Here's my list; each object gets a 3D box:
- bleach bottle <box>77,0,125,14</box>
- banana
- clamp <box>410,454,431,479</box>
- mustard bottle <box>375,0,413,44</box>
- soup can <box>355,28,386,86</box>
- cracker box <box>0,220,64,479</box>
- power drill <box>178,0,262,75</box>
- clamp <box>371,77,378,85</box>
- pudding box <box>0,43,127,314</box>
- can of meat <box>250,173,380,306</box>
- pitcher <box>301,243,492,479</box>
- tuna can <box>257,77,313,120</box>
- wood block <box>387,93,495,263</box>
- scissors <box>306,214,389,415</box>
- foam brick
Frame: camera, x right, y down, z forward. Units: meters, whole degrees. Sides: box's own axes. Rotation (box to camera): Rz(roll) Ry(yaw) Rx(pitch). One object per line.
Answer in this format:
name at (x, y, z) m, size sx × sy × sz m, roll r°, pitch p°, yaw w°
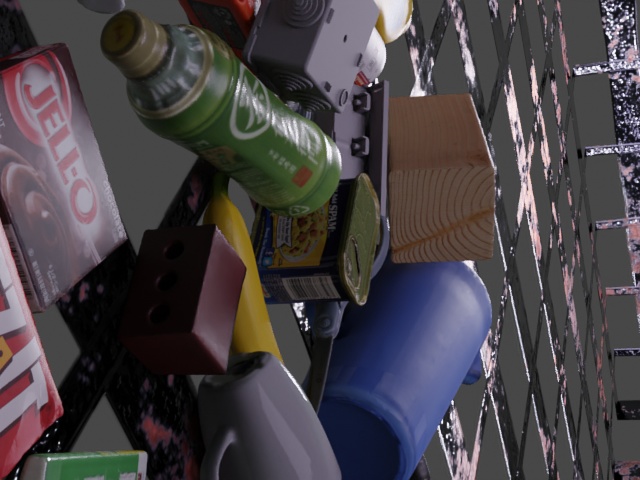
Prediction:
bleach bottle at (-0.109, -0.251, 0.624) m, size 0.102 × 0.068 × 0.251 m, roll 47°, pitch 46°, yaw -58°
banana at (-0.050, 0.053, 0.760) m, size 0.069 × 0.037 × 0.198 m, roll -52°, pitch 134°, yaw -60°
clamp at (0.085, 0.245, 1.037) m, size 0.165 × 0.036 × 0.210 m, roll 171°, pitch -101°, yaw -75°
mustard bottle at (0.049, -0.245, 1.042) m, size 0.191 × 0.058 × 0.096 m, roll 32°, pitch 58°, yaw -65°
soup can at (0.011, -0.177, 0.918) m, size 0.102 × 0.069 × 0.068 m, roll 41°, pitch 49°, yaw -63°
cracker box at (-0.184, 0.048, 0.360) m, size 0.213 × 0.072 × 0.164 m, roll -54°, pitch 136°, yaw -60°
power drill at (-0.026, -0.216, 0.769) m, size 0.187 × 0.057 × 0.184 m, roll -67°, pitch 153°, yaw -17°
clamp at (0.043, -0.095, 1.035) m, size 0.120 × 0.039 × 0.171 m, roll 64°, pitch 28°, yaw -71°
pudding box at (-0.144, -0.032, 0.525) m, size 0.090 × 0.039 × 0.113 m, roll -52°, pitch 135°, yaw -60°
can of meat at (-0.005, 0.001, 0.821) m, size 0.057 × 0.084 × 0.102 m, roll 61°, pitch 32°, yaw -48°
pitcher at (0.052, 0.103, 0.915) m, size 0.242 × 0.149 × 0.145 m, roll -50°, pitch 147°, yaw -58°
tuna can at (-0.035, -0.114, 0.832) m, size 0.086 × 0.034 × 0.086 m, roll -4°, pitch 90°, yaw -69°
wood block at (0.107, -0.063, 1.001) m, size 0.206 × 0.091 × 0.090 m, roll -86°, pitch 174°, yaw -65°
scissors at (-0.009, 0.057, 0.835) m, size 0.201 × 0.096 × 0.016 m, roll -64°, pitch 149°, yaw -23°
foam brick at (-0.084, 0.038, 0.654) m, size 0.051 × 0.053 × 0.078 m, roll 58°, pitch 33°, yaw -51°
